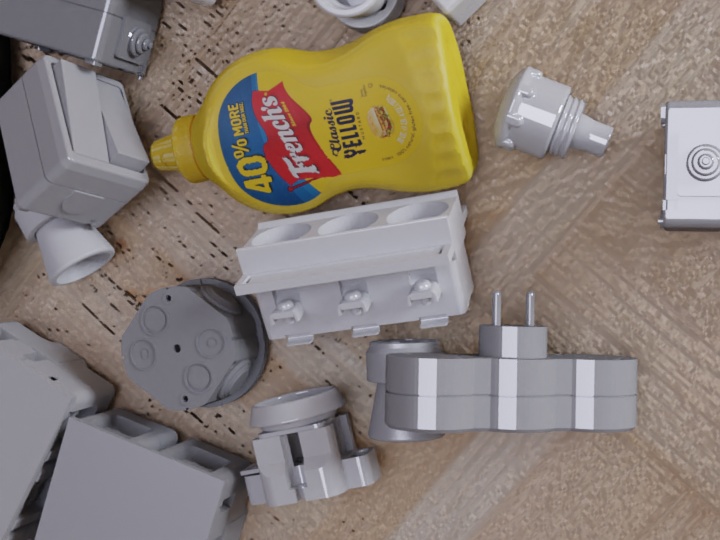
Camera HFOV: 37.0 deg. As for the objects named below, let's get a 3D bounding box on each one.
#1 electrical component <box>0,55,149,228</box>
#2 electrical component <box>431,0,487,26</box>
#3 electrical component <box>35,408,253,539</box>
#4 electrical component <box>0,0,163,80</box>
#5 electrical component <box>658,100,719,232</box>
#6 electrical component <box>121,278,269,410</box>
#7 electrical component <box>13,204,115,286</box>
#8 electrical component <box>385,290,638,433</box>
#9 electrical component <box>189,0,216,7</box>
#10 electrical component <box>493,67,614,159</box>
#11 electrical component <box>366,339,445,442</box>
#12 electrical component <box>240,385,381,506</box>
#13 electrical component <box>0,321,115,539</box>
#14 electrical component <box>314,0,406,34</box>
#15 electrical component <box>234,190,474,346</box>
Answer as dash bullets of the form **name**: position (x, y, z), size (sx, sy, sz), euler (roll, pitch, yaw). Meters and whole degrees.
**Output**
- **electrical component**: position (-0.174, -0.084, 0.653), size (0.061, 0.062, 0.096), euler (-35, 61, 28)
- **electrical component**: position (0.038, -0.187, 0.595), size (0.047, 0.076, 0.083), euler (-43, 80, 13)
- **electrical component**: position (-0.144, 0.191, 0.664), size (0.105, 0.060, 0.186), euler (19, 96, 15)
- **electrical component**: position (-0.168, -0.159, 0.664), size (0.096, 0.062, 0.061), euler (18, 96, 15)
- **electrical component**: position (0.184, -0.051, 0.544), size (0.061, 0.096, 0.061), euler (2, 91, 16)
- **electrical component**: position (-0.100, 0.045, 0.653), size (0.080, 0.051, 0.080), euler (0, 91, 16)
- **electrical component**: position (-0.188, -0.024, 0.681), size (0.045, 0.045, 0.055), euler (-33, 82, 15)
- **electrical component**: position (0.082, 0.048, 0.579), size (0.138, 0.052, 0.073), euler (1, 89, -10)
- **electrical component**: position (-0.147, -0.230, 0.656), size (0.150, 0.062, 0.089), euler (23, 97, 15)
- **electrical component**: position (0.108, -0.081, 0.594), size (0.062, 0.048, 0.048), euler (22, 97, 8)
- **electrical component**: position (0.026, 0.068, 0.620), size (0.045, 0.045, 0.055), euler (-2, 90, 17)
- **electrical component**: position (-0.033, 0.102, 0.632), size (0.078, 0.058, 0.057), euler (-13, 90, 16)
- **electrical component**: position (-0.233, 0.119, 0.689), size (0.089, 0.062, 0.150), euler (30, 99, 14)
- **electrical component**: position (0.000, -0.162, 0.617), size (0.045, 0.055, 0.045), euler (0, 91, 16)
- **electrical component**: position (0.000, 0.000, 0.615), size (0.121, 0.078, 0.063), euler (-9, 111, 16)
